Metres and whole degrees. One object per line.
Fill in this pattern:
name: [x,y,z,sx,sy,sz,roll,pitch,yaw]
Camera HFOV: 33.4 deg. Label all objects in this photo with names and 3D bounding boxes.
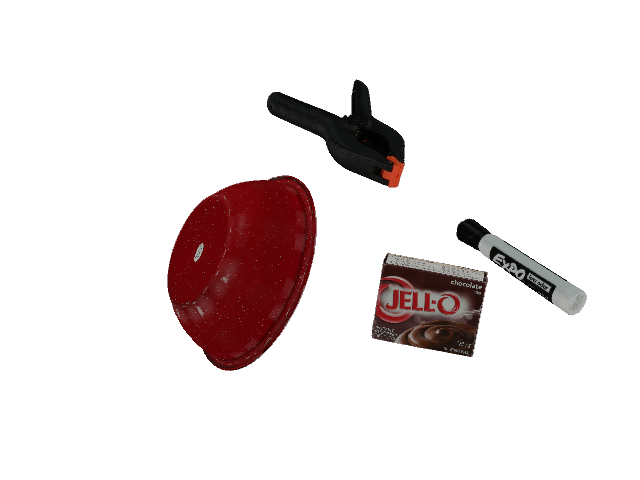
pudding box: [0.117,0.069,1.144,0.113,0.090,0.039,9,23,6]
clamp: [0.022,-0.111,1.085,0.120,0.039,0.172,-12,40,-19]
marker: [0.139,0.016,0.760,0.020,0.020,0.121,0,26,-38]
bowl: [-0.072,0.016,0.824,0.055,0.162,0.162,22,-12,-31]
